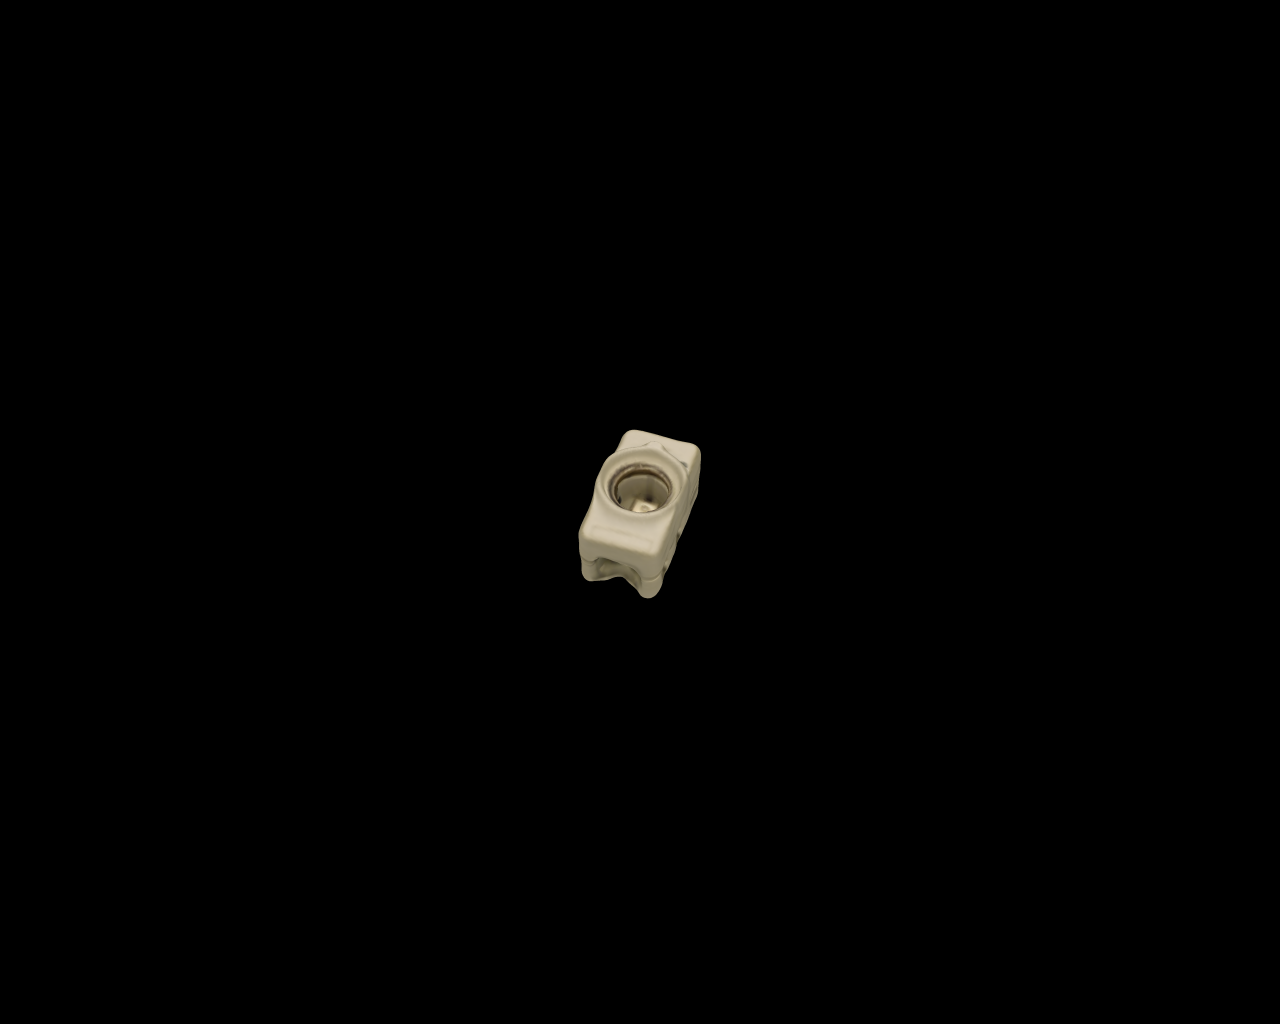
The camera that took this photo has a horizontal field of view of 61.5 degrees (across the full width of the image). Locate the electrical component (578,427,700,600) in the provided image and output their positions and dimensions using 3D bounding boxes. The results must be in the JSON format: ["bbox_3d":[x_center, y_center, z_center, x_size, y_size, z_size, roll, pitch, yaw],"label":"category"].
[{"bbox_3d":[0.001,-0.003,0.650,0.050,0.090,0.055,15,-36,11],"label":"electrical component"}]
